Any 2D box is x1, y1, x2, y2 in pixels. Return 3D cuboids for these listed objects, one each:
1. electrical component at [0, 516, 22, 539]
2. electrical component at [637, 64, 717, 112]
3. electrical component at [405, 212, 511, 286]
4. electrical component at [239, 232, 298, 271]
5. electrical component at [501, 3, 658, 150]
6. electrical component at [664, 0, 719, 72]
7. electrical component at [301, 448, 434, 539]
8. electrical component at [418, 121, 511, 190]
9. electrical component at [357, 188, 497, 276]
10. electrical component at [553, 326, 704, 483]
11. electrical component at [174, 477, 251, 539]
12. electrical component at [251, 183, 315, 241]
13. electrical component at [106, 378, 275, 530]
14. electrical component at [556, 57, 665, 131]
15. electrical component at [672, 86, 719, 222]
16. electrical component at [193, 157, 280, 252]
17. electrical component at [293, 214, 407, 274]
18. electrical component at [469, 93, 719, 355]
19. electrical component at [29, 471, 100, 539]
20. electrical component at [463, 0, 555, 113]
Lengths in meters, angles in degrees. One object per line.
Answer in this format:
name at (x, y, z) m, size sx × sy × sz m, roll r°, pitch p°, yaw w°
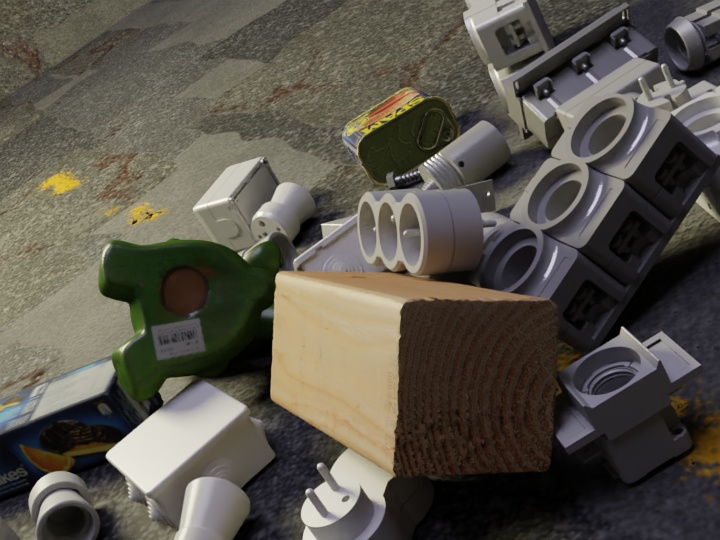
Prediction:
electrical component at (-0.278, 0.209, 0.762) m, size 0.052 × 0.073 × 0.138 m, roll -35°, pitch 26°, yaw -8°
electrical component at (0.229, -0.115, 0.796) m, size 0.083 × 0.075 × 0.047 m, roll -30°, pitch 25°, yaw 3°
electrical component at (0.058, 0.007, 0.787) m, size 0.138 × 0.052 × 0.074 m, roll -35°, pitch 23°, yaw -8°
electrical component at (-0.095, -0.004, 0.989) m, size 0.065 × 0.044 × 0.044 m, roll -21°, pitch 27°, yaw 30°
electrical component at (0.193, -0.162, 0.928) m, size 0.121 × 0.078 × 0.063 m, roll -34°, pitch 55°, yaw -6°
electrical component at (0.294, -0.199, 0.915) m, size 0.055 × 0.048 × 0.066 m, roll -24°, pitch 25°, yaw -4°
electrical component at (-0.008, 0.140, 0.594) m, size 0.052 × 0.073 × 0.138 m, roll -15°, pitch 30°, yaw 30°
electrical component at (0.088, -0.090, 0.942) m, size 0.081 × 0.043 × 0.043 m, roll -37°, pitch 26°, yaw -12°
electrical component at (0.053, -0.028, 0.714) m, size 0.074 × 0.052 × 0.138 m, roll -6°, pitch 6°, yaw -17°
electrical component at (0.140, 0.073, 0.566) m, size 0.081 × 0.063 × 0.042 m, roll -31°, pitch 26°, yaw 0°
electrical component at (-0.099, 0.169, 0.678) m, size 0.044 × 0.044 × 0.065 m, roll -17°, pitch 33°, yaw 27°
electrical component at (-0.075, -0.052, 1.048) m, size 0.045 × 0.045 × 0.055 m, roll -9°, pitch 34°, yaw 38°
electrical component at (-0.119, 0.131, 0.759) m, size 0.100 × 0.048 × 0.100 m, roll -41°, pitch 27°, yaw -20°
electrical component at (0.215, -0.124, 0.861) m, size 0.083 × 0.047 × 0.075 m, roll -33°, pitch 26°, yaw -4°
electrical component at (0.288, -0.104, 0.729) m, size 0.150 × 0.061 × 0.089 m, roll -29°, pitch 25°, yaw 5°
electrical component at (-0.120, -0.069, 1.108) m, size 0.061 × 0.061 × 0.096 m, roll -12°, pitch 31°, yaw 35°
electrical component at (0.000, 0.000, 0.823) m, size 0.100 × 0.048 × 0.099 m, roll -37°, pitch -15°, yaw -12°
electrical component at (0.146, -0.033, 0.692) m, size 0.150 × 0.062 × 0.089 m, roll -56°, pitch 27°, yaw 1°
electrical component at (-0.217, 0.177, 0.787) m, size 0.045 × 0.045 × 0.055 m, roll -36°, pitch 25°, yaw -10°
electrical component at (0.150, -0.232, 1.059) m, size 0.060 × 0.105 × 0.186 m, roll -23°, pitch 26°, yaw 16°
